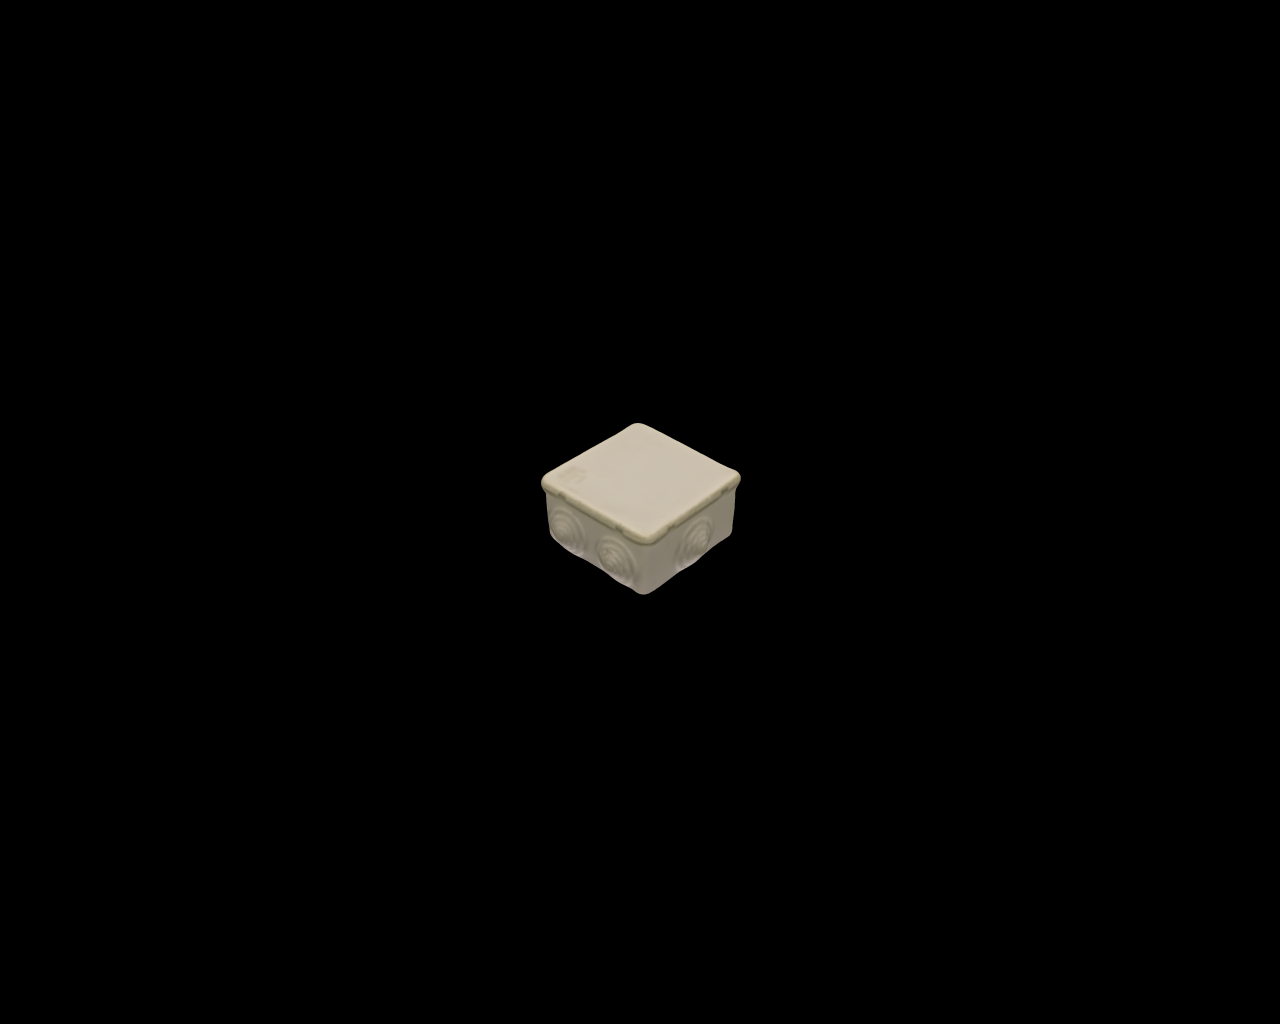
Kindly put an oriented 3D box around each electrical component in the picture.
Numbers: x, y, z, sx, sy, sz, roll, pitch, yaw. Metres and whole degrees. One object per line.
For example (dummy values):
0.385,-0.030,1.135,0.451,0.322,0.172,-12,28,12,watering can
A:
0.001,-0.003,0.650,0.100,0.048,0.100,30,46,33,electrical component
